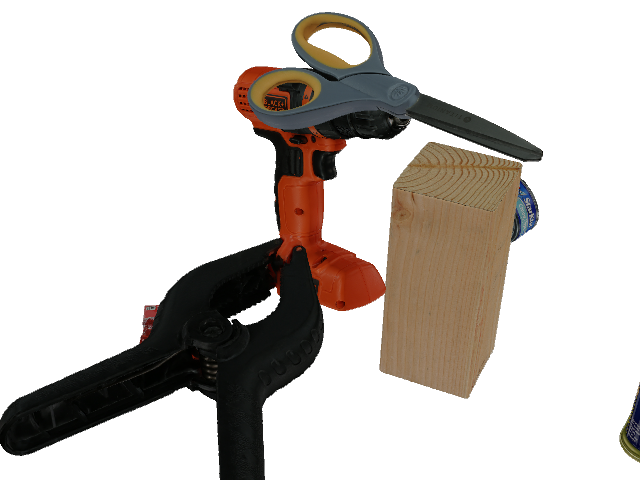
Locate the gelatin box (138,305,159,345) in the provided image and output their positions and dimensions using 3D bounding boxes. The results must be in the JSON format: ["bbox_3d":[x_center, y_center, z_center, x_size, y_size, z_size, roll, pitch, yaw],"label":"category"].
[{"bbox_3d":[-0.126,0.090,0.972,0.073,0.030,0.089,-2,29,-2],"label":"gelatin box"}]

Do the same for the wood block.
[{"bbox_3d":[0.115,0.028,0.965,0.091,0.206,0.090,16,37,20],"label":"wood block"}]

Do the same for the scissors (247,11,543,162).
[{"bbox_3d":[0.027,-0.071,0.602,0.202,0.096,0.016,50,-6,43],"label":"scissors"}]

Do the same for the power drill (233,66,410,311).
[{"bbox_3d":[0.007,-0.043,0.842,0.057,0.188,0.185,-18,23,-35],"label":"power drill"}]

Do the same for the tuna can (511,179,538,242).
[{"bbox_3d":[0.205,-0.040,1.216,0.033,0.086,0.086,-34,15,-25],"label":"tuna can"}]

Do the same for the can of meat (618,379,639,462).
[{"bbox_3d":[0.239,0.087,0.688,0.057,0.084,0.101,21,38,24],"label":"can of meat"}]

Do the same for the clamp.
[{"bbox_3d":[-0.042,0.059,0.474,0.120,0.039,0.171,28,48,21],"label":"clamp"}]
